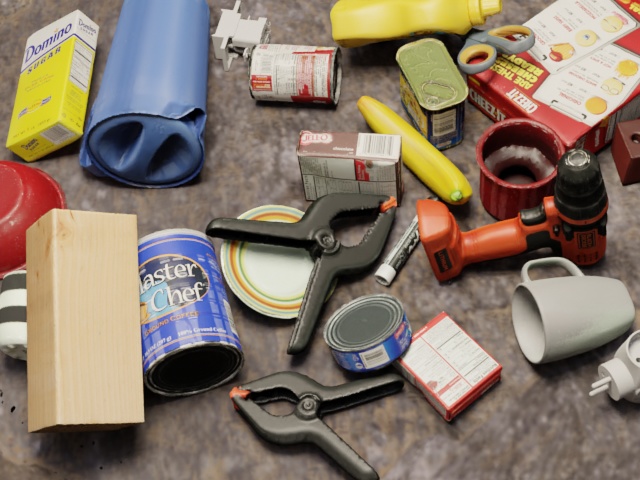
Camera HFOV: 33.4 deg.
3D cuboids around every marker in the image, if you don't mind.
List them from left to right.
[{"bbox_3d":[0.098,-0.002,1.162,0.020,0.020,0.121,26,65,21],"label":"marker"}]

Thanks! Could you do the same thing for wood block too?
[{"bbox_3d":[-0.234,0.082,1.053,0.090,0.090,0.206,4,74,-32],"label":"wood block"}]

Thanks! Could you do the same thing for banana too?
[{"bbox_3d":[0.113,-0.095,1.191,0.037,0.069,0.198,-42,53,-1],"label":"banana"}]

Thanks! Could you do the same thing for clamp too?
[{"bbox_3d":[-0.007,0.001,1.134,0.209,0.036,0.164,-38,86,-27],"label":"clamp"},{"bbox_3d":[-0.001,0.165,1.059,0.172,0.039,0.120,18,50,16],"label":"clamp"}]

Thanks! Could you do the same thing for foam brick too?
[{"bbox_3d":[0.366,-0.101,1.173,0.078,0.051,0.053,-10,57,0],"label":"foam brick"}]

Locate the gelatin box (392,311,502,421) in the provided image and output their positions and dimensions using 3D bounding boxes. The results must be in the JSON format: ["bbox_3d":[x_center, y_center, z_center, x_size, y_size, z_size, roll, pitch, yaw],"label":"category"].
[{"bbox_3d":[0.127,0.127,1.072,0.073,0.030,0.089,-36,60,-17],"label":"gelatin box"}]

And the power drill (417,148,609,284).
[{"bbox_3d":[0.196,-0.020,1.077,0.188,0.184,0.057,-9,57,12],"label":"power drill"}]

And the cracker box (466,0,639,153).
[{"bbox_3d":[0.300,-0.193,1.227,0.213,0.072,0.164,-37,59,-14],"label":"cracker box"}]

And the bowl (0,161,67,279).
[{"bbox_3d":[-0.374,-0.035,1.216,0.162,0.055,0.162,-3,58,5],"label":"bowl"}]

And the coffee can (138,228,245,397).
[{"bbox_3d":[-0.143,0.074,1.092,0.102,0.103,0.140,-16,58,-4],"label":"coffee can"}]

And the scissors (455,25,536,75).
[{"bbox_3d":[0.164,-0.227,1.239,0.096,0.016,0.202,-39,30,-20],"label":"scissors"}]

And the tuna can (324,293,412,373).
[{"bbox_3d":[0.049,0.094,1.078,0.086,0.033,0.086,-19,31,11],"label":"tuna can"}]

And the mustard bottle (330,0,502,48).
[{"bbox_3d":[0.115,-0.261,1.237,0.192,0.096,0.058,-2,101,22],"label":"mustard bottle"}]

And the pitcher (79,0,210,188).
[{"bbox_3d":[-0.201,-0.187,1.258,0.149,0.145,0.243,5,54,-5],"label":"pitcher"}]

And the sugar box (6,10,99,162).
[{"bbox_3d":[-0.323,-0.188,1.292,0.093,0.048,0.176,-20,55,28],"label":"sugar box"}]

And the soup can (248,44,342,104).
[{"bbox_3d":[-0.029,-0.198,1.270,0.102,0.068,0.068,4,59,10],"label":"soup can"}]

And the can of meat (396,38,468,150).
[{"bbox_3d":[0.128,-0.164,1.221,0.057,0.084,0.102,-19,58,-6],"label":"can of meat"}]

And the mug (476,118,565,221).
[{"bbox_3d":[0.226,-0.069,1.152,0.117,0.081,0.093,10,60,13],"label":"mug"}]

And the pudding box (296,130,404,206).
[{"bbox_3d":[0.035,-0.078,1.175,0.113,0.090,0.039,6,60,9],"label":"pudding box"}]
